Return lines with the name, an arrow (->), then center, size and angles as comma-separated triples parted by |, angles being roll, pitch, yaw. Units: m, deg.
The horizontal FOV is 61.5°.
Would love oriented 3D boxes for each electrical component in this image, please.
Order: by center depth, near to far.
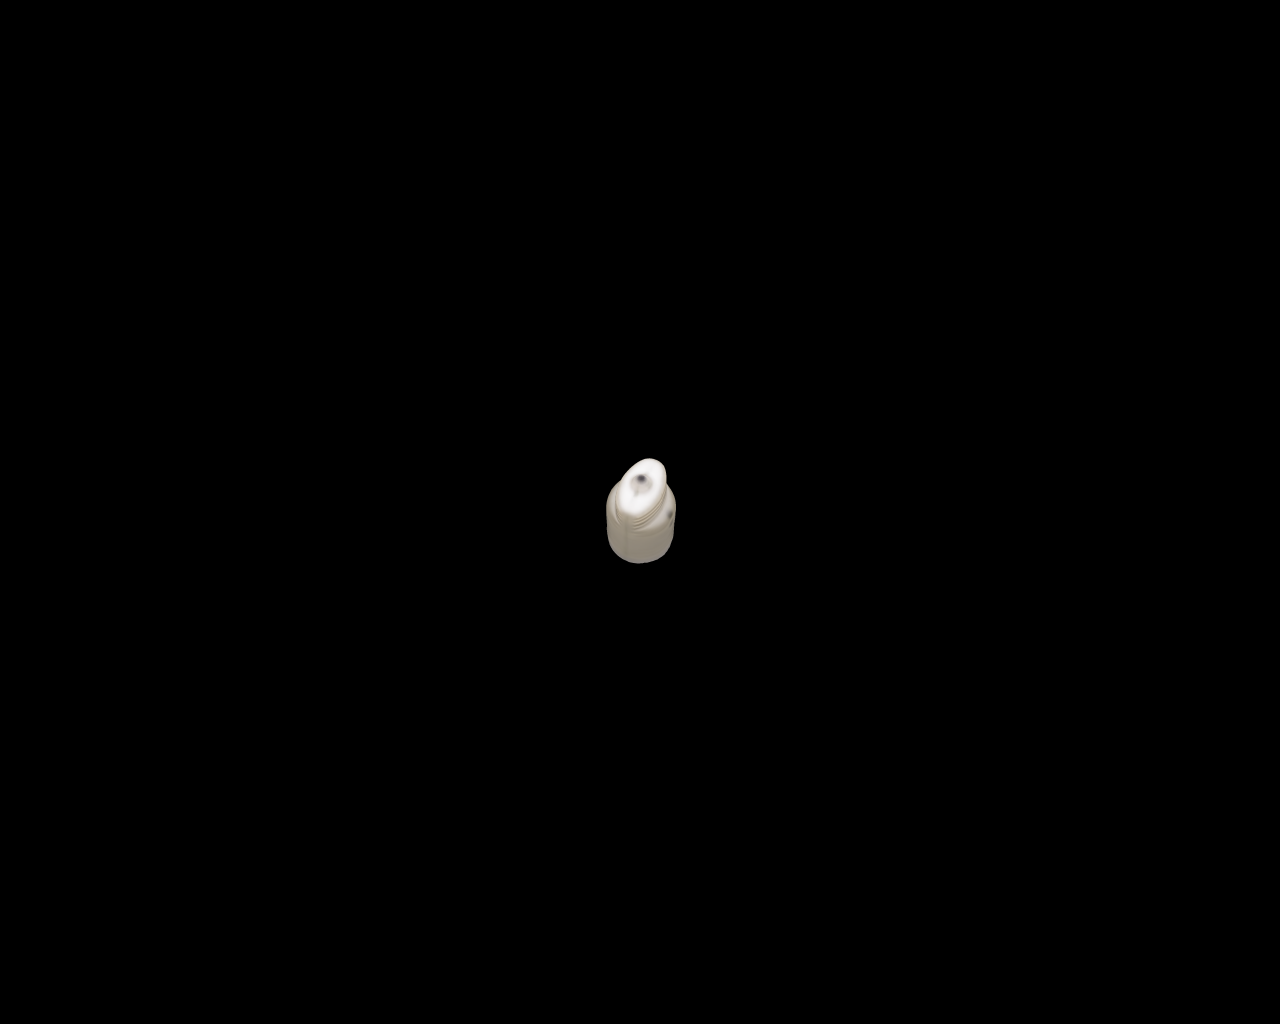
electrical component -> 0.001, -0.003, 0.650 | 0.043, 0.043, 0.080 | 0, -26, 0
